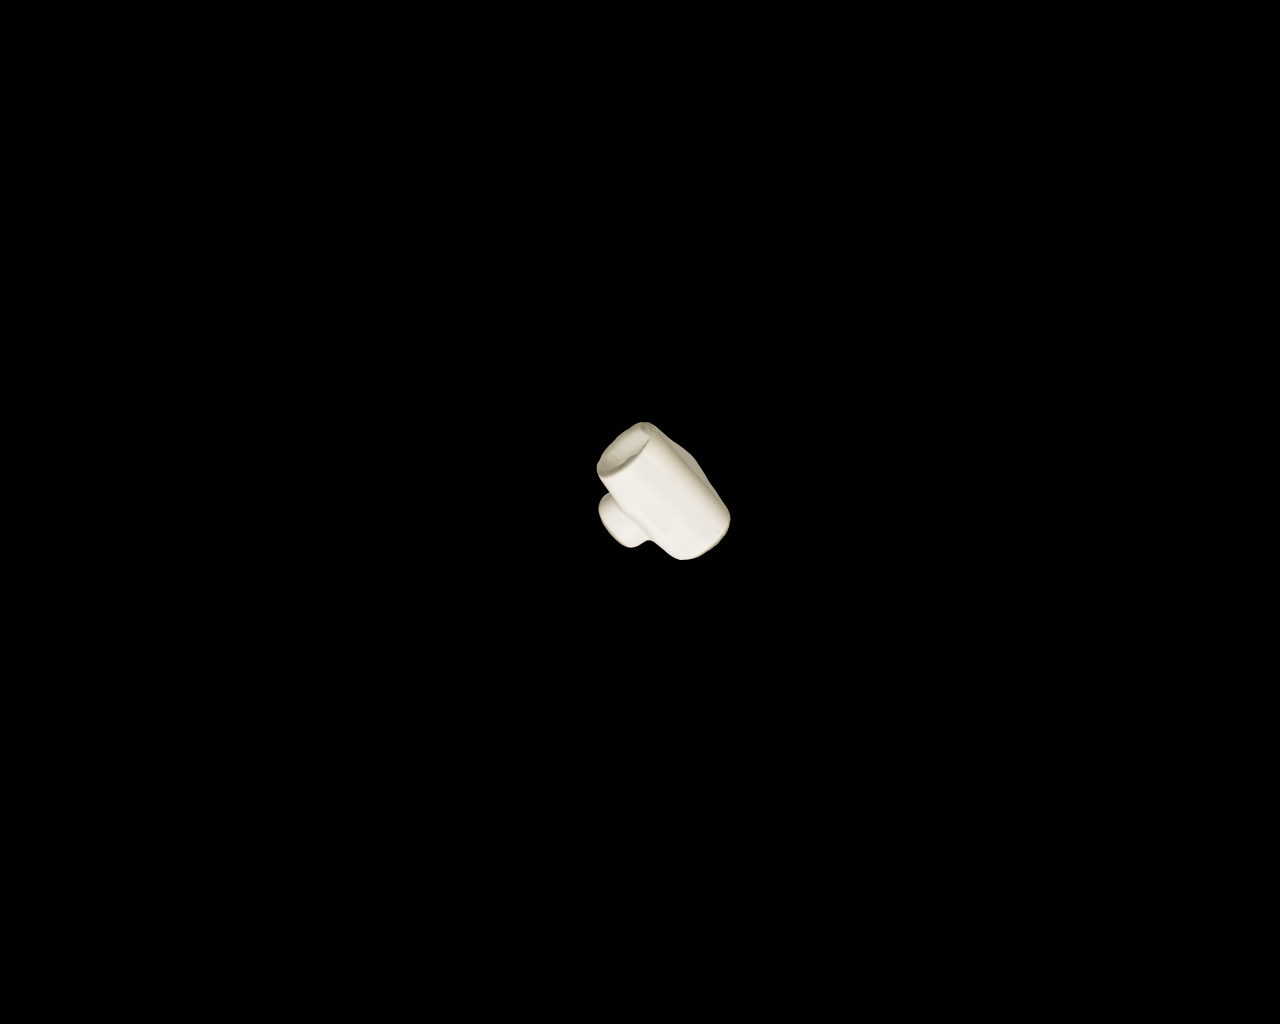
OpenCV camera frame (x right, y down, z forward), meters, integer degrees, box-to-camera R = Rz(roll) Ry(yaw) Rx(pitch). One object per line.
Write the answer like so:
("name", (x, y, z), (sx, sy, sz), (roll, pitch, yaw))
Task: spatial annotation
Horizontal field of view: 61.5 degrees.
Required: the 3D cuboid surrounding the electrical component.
("electrical component", (0.001, -0.003, 0.650), (0.079, 0.077, 0.043), (-33, 28, 20))
